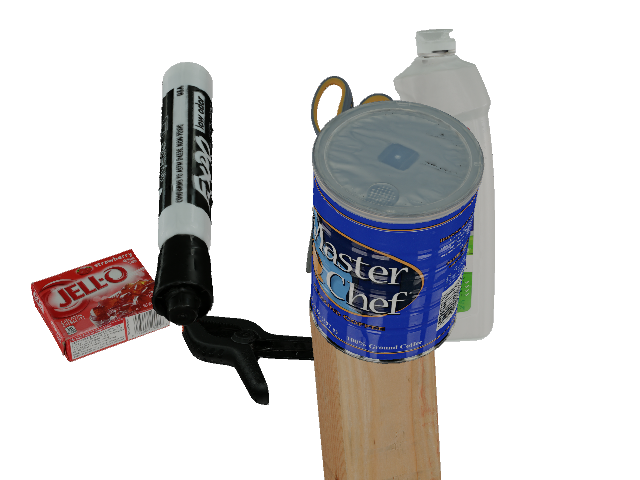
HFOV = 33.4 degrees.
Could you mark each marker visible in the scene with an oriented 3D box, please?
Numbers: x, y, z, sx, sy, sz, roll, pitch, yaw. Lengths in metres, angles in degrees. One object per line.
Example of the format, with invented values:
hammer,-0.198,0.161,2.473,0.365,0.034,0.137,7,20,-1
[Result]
marker,-0.046,-0.019,0.363,0.020,0.020,0.121,0,44,-6

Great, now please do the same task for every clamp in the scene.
clamp,-0.088,0.128,1.229,0.210,0.036,0.164,13,21,29

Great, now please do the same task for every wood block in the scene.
wood block,0.051,0.160,0.966,0.090,0.206,0.091,-9,18,-14

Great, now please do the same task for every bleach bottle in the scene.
bleach bottle,0.091,-0.045,0.875,0.103,0.251,0.068,-1,15,13

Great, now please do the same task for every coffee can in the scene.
coffee can,0.045,-0.003,0.684,0.103,0.103,0.140,0,-43,-1

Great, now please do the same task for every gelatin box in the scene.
gelatin box,-0.174,0.050,0.847,0.089,0.030,0.073,-19,45,-25

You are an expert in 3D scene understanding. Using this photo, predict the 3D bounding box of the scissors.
scissors,0.031,-0.068,1.066,0.096,0.202,0.016,-2,-12,2
